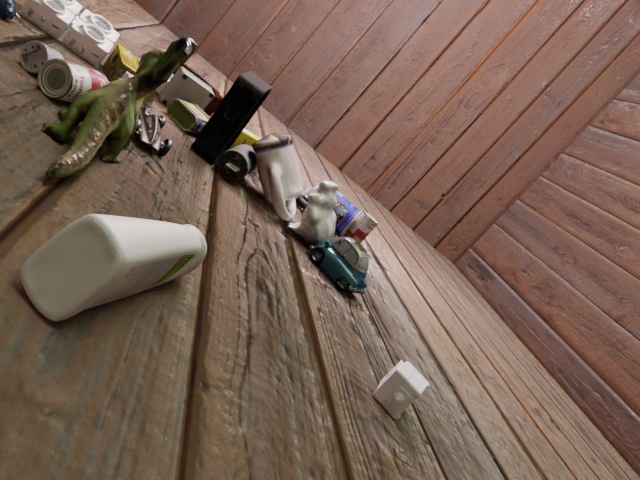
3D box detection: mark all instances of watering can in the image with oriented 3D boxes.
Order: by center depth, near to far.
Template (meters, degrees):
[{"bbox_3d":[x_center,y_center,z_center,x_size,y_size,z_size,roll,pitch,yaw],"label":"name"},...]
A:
[{"bbox_3d":[-0.100,-0.172,1.358,0.351,0.104,0.222,-77,155,-77],"label":"watering can"}]

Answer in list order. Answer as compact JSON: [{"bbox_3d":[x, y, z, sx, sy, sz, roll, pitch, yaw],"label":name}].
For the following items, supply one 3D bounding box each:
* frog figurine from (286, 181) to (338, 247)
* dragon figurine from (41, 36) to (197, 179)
[{"bbox_3d":[0.004,-0.064,1.270,0.124,0.158,0.136,48,12,23],"label":"frog figurine"},{"bbox_3d":[-0.290,-0.231,0.797,0.120,0.242,0.417,41,9,-28],"label":"dragon figurine"}]
